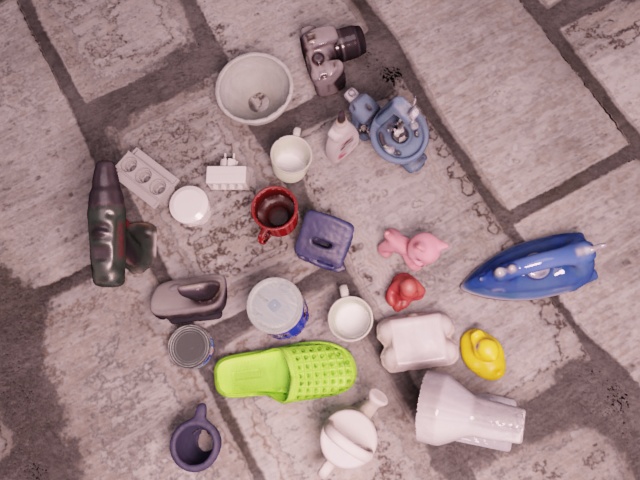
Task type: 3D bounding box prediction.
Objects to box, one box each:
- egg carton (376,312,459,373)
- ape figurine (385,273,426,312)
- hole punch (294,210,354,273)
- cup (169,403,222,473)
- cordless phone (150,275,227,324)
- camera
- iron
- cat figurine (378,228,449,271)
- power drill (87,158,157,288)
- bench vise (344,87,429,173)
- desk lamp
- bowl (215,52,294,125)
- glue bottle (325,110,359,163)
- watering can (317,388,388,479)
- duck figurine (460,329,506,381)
[{"bbox_3d":[0.186,0.194,1.095,0.150,0.069,0.107,-9,76,1],"label":"egg carton"},{"bbox_3d":[0.166,0.097,1.108,0.077,0.092,0.076,3,76,4],"label":"ape figurine"},{"bbox_3d":[0.010,0.004,1.139,0.108,0.091,0.101,19,78,8],"label":"hole punch"},{"bbox_3d":[-0.219,0.362,1.060,0.091,0.095,0.118,5,76,4],"label":"cup"},{"bbox_3d":[-0.258,0.101,1.080,0.147,0.185,0.094,-11,76,0],"label":"cordless phone"},{"bbox_3d":[0.033,-0.407,1.235,0.137,0.101,0.143,-17,76,-1],"label":"camera"},{"bbox_3d":[0.401,0.052,1.082,0.258,0.141,0.118,-14,76,-1],"label":"iron"},{"bbox_3d":[0.180,0.012,1.115,0.127,0.118,0.067,23,78,8],"label":"cat figurine"},{"bbox_3d":[-0.385,-0.016,1.104,0.075,0.208,0.229,-4,76,2],"label":"power drill"},{"bbox_3d":[0.124,-0.230,1.125,0.207,0.220,0.121,25,79,9],"label":"bench vise"},{"bbox_3d":[0.258,0.302,0.990,0.203,0.213,0.118,10,77,6],"label":"desk lamp"},{"bbox_3d":[-0.136,-0.313,1.234,0.167,0.075,0.167,-1,76,3],"label":"bowl"},{"bbox_3d":[0.043,-0.215,1.149,0.037,0.173,0.078,43,82,12],"label":"glue bottle"},{"bbox_3d":[0.053,0.339,1.001,0.101,0.194,0.173,14,77,7],"label":"watering can"},{"bbox_3d":[0.312,0.213,1.075,0.077,0.086,0.104,-29,76,-4],"label":"duck figurine"}]
